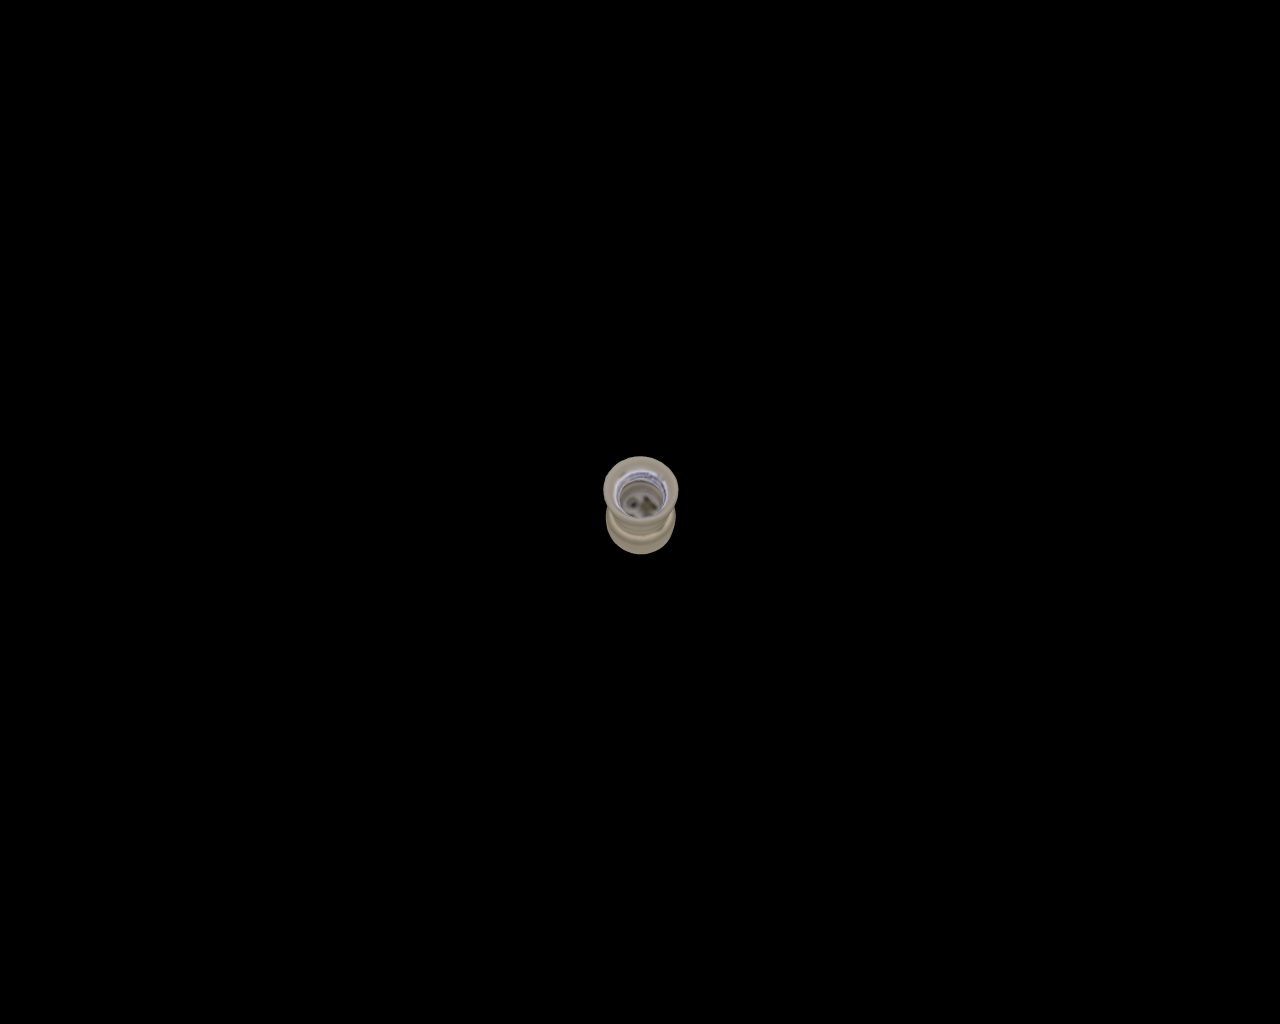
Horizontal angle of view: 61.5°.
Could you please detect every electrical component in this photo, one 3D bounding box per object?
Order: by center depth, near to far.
[{"bbox_3d":[0.001,-0.003,0.650,0.045,0.045,0.055,0,-25,0],"label":"electrical component"}]
